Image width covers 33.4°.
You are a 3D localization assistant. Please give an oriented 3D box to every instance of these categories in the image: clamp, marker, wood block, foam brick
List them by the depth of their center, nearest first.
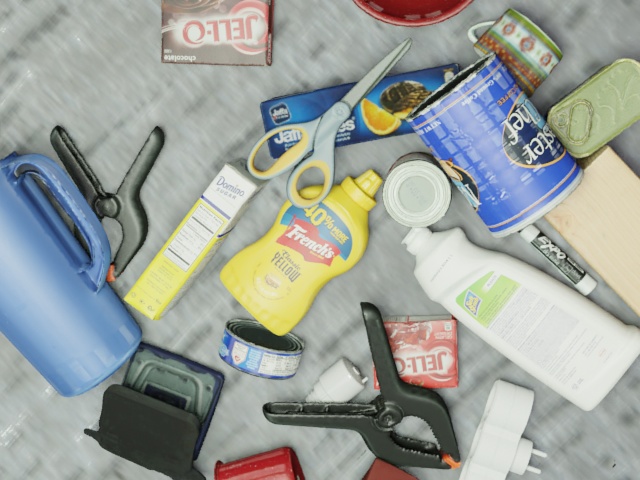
[{"bbox_3d":[0.314,0.012,1.042,0.091,0.090,0.206,-44,90,10],"label":"wood block"},{"bbox_3d":[0.232,0.009,1.088,0.121,0.020,0.020,43,100,0],"label":"marker"},{"bbox_3d":[0.069,0.165,1.091,0.209,0.036,0.165,30,109,-16],"label":"clamp"},{"bbox_3d":[0.063,0.273,1.111,0.053,0.051,0.078,26,142,3],"label":"foam brick"},{"bbox_3d":[-0.213,-0.044,1.127,0.120,0.039,0.171,-6,103,13],"label":"clamp"}]

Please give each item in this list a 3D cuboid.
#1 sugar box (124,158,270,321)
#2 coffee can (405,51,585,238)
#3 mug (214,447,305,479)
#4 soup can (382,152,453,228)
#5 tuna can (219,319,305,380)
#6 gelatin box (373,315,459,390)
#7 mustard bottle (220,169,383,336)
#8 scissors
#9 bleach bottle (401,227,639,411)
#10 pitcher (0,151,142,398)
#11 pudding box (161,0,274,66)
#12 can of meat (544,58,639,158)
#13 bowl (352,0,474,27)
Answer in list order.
[{"bbox_3d":[-0.124,-0.003,1.094,0.048,0.093,0.176,36,100,0],"label":"sugar box"},{"bbox_3d":[0.161,-0.087,0.984,0.103,0.102,0.140,-37,97,10],"label":"coffee can"},{"bbox_3d":[-0.055,0.278,1.124,0.081,0.093,0.117,-17,77,4],"label":"mug"},{"bbox_3d":[0.097,-0.050,1.055,0.068,0.102,0.068,1,99,6],"label":"soup can"},{"bbox_3d":[-0.061,0.113,1.105,0.086,0.086,0.034,18,101,4],"label":"tuna can"},{"bbox_3d":[0.099,0.117,1.114,0.089,0.030,0.073,-2,98,8],"label":"gelatin box"},{"bbox_3d":[-0.007,0.001,1.097,0.096,0.058,0.192,45,100,5],"label":"mustard bottle"},{"bbox_3d":[0.024,-0.104,1.039,0.202,0.016,0.096,-29,96,11],"label":"scissors"},{"bbox_3d":[0.196,0.060,1.079,0.251,0.068,0.102,37,99,3],"label":"bleach bottle"},{"bbox_3d":[-0.285,0.035,1.087,0.144,0.149,0.243,-42,105,-20],"label":"pitcher"},{"bbox_3d":[-0.104,-0.223,1.087,0.113,0.039,0.090,2,98,8],"label":"pudding box"},{"bbox_3d":[0.267,-0.128,1.031,0.102,0.084,0.057,-37,92,10],"label":"can of meat"},{"bbox_3d":[0.093,-0.289,1.045,0.162,0.055,0.162,1,98,7],"label":"bowl"}]
